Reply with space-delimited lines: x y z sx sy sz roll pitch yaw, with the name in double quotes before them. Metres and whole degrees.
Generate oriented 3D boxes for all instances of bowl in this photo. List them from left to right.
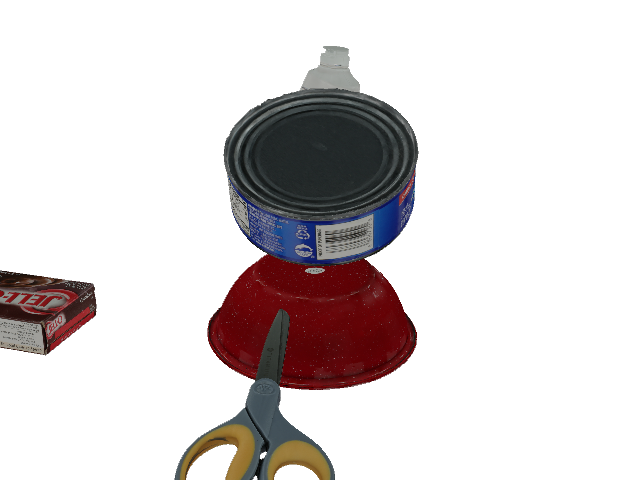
"bowl" -0.005 0.047 0.810 0.162 0.055 0.162 2 25 -1

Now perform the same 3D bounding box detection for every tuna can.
"tuna can" 0.001 -0.029 0.481 0.086 0.086 0.034 0 -44 3

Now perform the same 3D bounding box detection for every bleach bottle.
"bleach bottle" 0.009 -0.084 1.168 0.067 0.251 0.103 -9 24 -38

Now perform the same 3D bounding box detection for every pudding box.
"pudding box" -0.278 0.065 0.985 0.114 0.039 0.090 5 20 18

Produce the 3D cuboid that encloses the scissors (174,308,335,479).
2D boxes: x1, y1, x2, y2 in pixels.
"scissors" -0.018 0.102 0.636 0.096 0.016 0.201 14 31 16
